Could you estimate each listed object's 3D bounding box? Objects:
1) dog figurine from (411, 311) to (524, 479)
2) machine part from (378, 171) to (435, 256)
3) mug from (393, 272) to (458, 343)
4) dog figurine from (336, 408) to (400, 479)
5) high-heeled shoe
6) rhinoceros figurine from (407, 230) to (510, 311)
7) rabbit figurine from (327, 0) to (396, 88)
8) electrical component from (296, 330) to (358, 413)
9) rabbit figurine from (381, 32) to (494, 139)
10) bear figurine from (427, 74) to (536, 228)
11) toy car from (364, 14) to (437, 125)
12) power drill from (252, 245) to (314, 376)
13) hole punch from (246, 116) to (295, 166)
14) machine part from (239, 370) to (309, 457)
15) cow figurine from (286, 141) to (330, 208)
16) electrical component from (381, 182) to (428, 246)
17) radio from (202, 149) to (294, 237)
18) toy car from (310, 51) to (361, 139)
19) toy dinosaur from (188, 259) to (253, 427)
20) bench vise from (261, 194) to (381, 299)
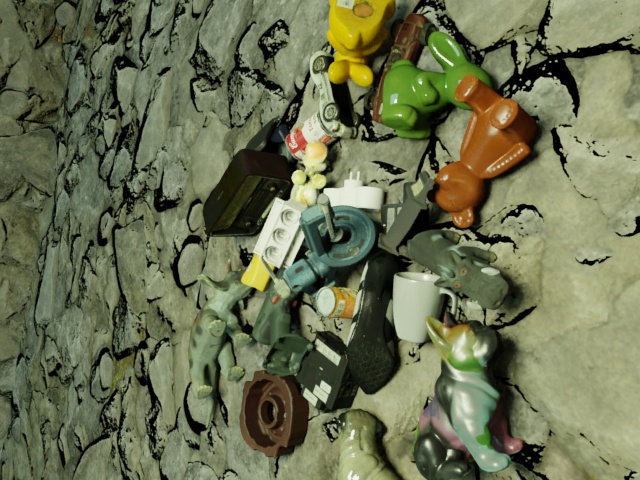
[{"bbox_3d":[0.192,0.217,0.777,0.191,0.108,0.219,-31,70,35],"label":"dog figurine"},{"bbox_3d":[0.141,-0.043,0.862,0.138,0.039,0.084,-62,13,17],"label":"machine part"},{"bbox_3d":[0.169,0.112,0.868,0.110,0.081,0.107,11,100,32],"label":"mug"},{"bbox_3d":[0.099,0.383,0.885,0.173,0.121,0.190,7,68,14],"label":"dog figurine"},{"bbox_3d":[0.097,0.141,0.951,0.145,0.086,0.248,-73,-10,-60],"label":"high-heeled shoe"},{"bbox_3d":[0.209,0.039,0.806,0.191,0.112,0.073,42,112,51],"label":"rhinoceros figurine"},{"bbox_3d":[0.070,-0.360,1.005,0.173,0.122,0.162,107,167,-72],"label":"rabbit figurine"},{"bbox_3d":[0.016,0.253,1.011,0.115,0.058,0.134,33,107,46],"label":"electrical component"},{"bbox_3d":[0.202,-0.248,0.885,0.170,0.121,0.159,0,76,28],"label":"rabbit figurine"},{"bbox_3d":[0.224,-0.125,0.809,0.196,0.132,0.120,-51,47,20],"label":"bear figurine"},{"bbox_3d":[0.140,-0.312,0.982,0.089,0.053,0.202,34,107,41],"label":"toy car"},{"bbox_3d":[-0.070,0.148,1.068,0.232,0.086,0.207,-61,29,26],"label":"power drill"},{"bbox_3d":[-0.115,-0.199,1.219,0.142,0.092,0.116,-39,29,39],"label":"hole punch"},{"bbox_3d":[-0.096,0.355,1.113,0.179,0.056,0.179,-10,75,44],"label":"machine part"},{"bbox_3d":[-0.021,-0.118,1.102,0.068,0.098,0.167,20,98,2],"label":"cow figurine"},{"bbox_3d":[0.147,-0.045,0.931,0.075,0.047,0.119,4,88,46],"label":"electrical component"},{"bbox_3d":[-0.158,-0.095,1.179,0.229,0.131,0.073,-47,52,43],"label":"radio"},{"bbox_3d":[0.028,-0.290,1.078,0.056,0.073,0.202,-28,64,38],"label":"toy car"},{"bbox_3d":[-0.252,0.229,1.263,0.404,0.131,0.192,-66,33,21],"label":"toy dinosaur"},{"bbox_3d":[0.003,0.005,0.922,0.224,0.240,0.129,-23,61,-3],"label":"bench vise"}]
